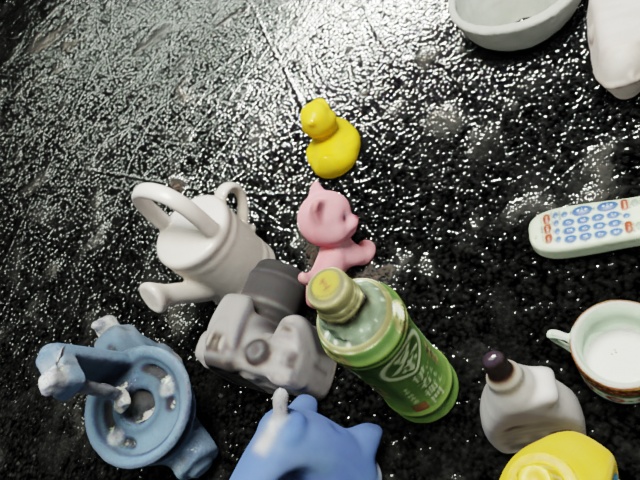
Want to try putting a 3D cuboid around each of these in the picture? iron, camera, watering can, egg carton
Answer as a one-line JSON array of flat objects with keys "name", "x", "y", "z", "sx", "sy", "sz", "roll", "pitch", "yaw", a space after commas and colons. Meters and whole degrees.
[{"name": "iron", "x": -0.050, "y": 0.251, "z": 0.477, "sx": 0.118, "sy": 0.142, "sz": 0.258, "roll": 12, "pitch": 66, "yaw": 36}, {"name": "camera", "x": -0.055, "y": 0.089, "z": 0.620, "sx": 0.142, "sy": 0.101, "sz": 0.137, "roll": 3, "pitch": 61, "yaw": 32}, {"name": "watering can", "x": -0.142, "y": 0.004, "z": 0.667, "sx": 0.100, "sy": 0.195, "sz": 0.173, "roll": -11, "pitch": 54, "yaw": 25}, {"name": "egg carton", "x": 0.347, "y": -0.225, "z": 0.619, "sx": 0.107, "sy": 0.070, "sz": 0.150, "roll": -9, "pitch": 55, "yaw": 26}]

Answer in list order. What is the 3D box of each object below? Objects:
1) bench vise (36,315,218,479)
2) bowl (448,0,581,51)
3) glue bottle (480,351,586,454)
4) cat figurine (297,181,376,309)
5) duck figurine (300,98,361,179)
[{"name": "bench vise", "x": -0.220, "y": 0.150, "z": 0.595, "sx": 0.206, "sy": 0.220, "sz": 0.121, "roll": 21, "pitch": 71, "yaw": 39}, {"name": "bowl", "x": 0.251, "y": -0.294, "z": 0.721, "sx": 0.167, "sy": 0.075, "sz": 0.167, "roll": -16, "pitch": 52, "yaw": 21}, {"name": "glue bottle", "x": 0.149, "y": 0.119, "z": 0.428, "sx": 0.078, "sy": 0.174, "sz": 0.037, "roll": -17, "pitch": 52, "yaw": 20}, {"name": "cat figurine", "x": 0.006, "y": 0.002, "z": 0.632, "sx": 0.067, "sy": 0.118, "sz": 0.128, "roll": 2, "pitch": 60, "yaw": 32}, {"name": "duck figurine", "x": 0.005, "y": -0.140, "z": 0.753, "sx": 0.077, "sy": 0.086, "sz": 0.104, "roll": -16, "pitch": 52, "yaw": 21}]
